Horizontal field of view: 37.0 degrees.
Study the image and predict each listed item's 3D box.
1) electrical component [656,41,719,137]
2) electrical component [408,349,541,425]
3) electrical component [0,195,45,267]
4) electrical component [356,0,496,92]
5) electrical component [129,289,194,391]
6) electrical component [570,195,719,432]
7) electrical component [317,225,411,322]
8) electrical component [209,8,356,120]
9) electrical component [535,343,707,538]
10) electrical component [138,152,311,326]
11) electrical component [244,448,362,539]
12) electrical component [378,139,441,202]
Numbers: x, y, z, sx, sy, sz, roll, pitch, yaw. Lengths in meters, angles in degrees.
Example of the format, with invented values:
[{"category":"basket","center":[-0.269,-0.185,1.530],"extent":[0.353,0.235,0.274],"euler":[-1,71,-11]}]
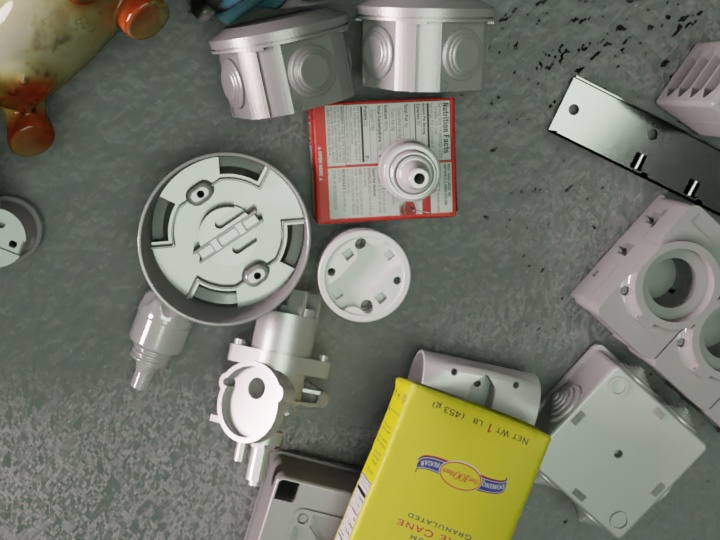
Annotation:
[{"category":"electrical component","center":[0.236,-0.098,0.651],"extent":[0.076,0.083,0.047],"euler":[34,94,-11]},{"category":"electrical component","center":[0.066,0.097,0.684],"extent":[0.077,0.043,0.079],"euler":[13,98,-9]},{"category":"electrical component","center":[-0.209,-0.022,0.629],"extent":[0.040,0.046,0.040],"euler":[-1,100,-7]},{"category":"electrical component","center":[0.037,-0.132,0.624],"extent":[0.080,0.080,0.051],"euler":[-1,105,-7]},{"category":"electrical component","center":[-0.125,0.044,0.657],"extent":[0.035,0.035,0.061],"euler":[20,99,-10]},{"category":"electrical component","center":[0.224,0.036,0.684],"extent":[0.150,0.061,0.089],"euler":[41,93,-12]},{"category":"electrical component","center":[0.000,0.000,0.658],"extent":[0.055,0.047,0.055],"euler":[-1,100,-7]},{"category":"electrical component","center":[-0.043,-0.119,0.616],"extent":[0.080,0.080,0.051],"euler":[-13,107,-5]},{"category":"electrical component","center":[0.160,0.111,0.695],"extent":[0.100,0.048,0.099],"euler":[41,95,-9]},{"category":"electrical component","center":[-0.079,-0.021,0.636],"extent":[0.099,0.064,0.099],"euler":[-1,101,-7]},{"category":"electrical component","center":[-0.018,0.182,0.682],"extent":[0.109,0.056,0.108],"euler":[16,97,-9]},{"category":"electrical component","center":[0.030,-0.055,0.613],"extent":[0.035,0.061,0.035],"euler":[-1,101,-5]}]
